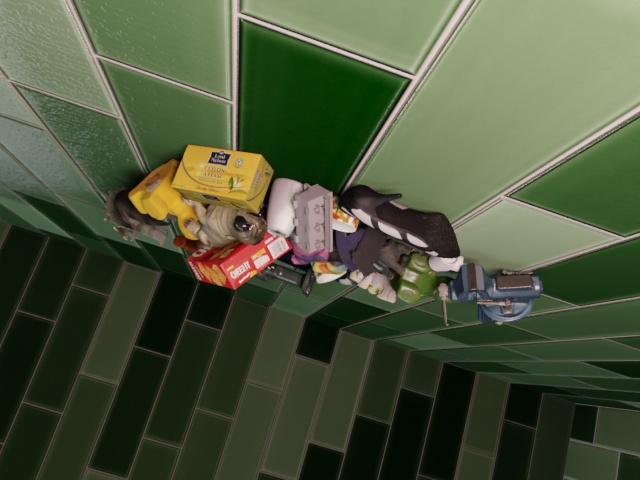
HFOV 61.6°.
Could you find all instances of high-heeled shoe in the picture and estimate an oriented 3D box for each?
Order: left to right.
[{"bbox_3d":[0.150,-0.023,1.020,0.145,0.086,0.248,-9,140,46],"label":"high-heeled shoe"}]

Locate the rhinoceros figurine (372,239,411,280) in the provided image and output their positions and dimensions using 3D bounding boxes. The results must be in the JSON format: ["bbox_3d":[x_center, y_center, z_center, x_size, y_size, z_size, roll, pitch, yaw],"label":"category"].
[{"bbox_3d":[0.140,0.047,1.312,0.112,0.073,0.190,20,165,-17],"label":"rhinoceros figurine"}]

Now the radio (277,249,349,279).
[{"bbox_3d":[-0.039,0.040,1.492,0.229,0.073,0.131,26,164,-25],"label":"radio"}]

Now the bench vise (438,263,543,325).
[{"bbox_3d":[0.384,0.140,1.225,0.224,0.129,0.240,-15,146,8],"label":"bench vise"}]

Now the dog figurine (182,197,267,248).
[{"bbox_3d":[-0.182,-0.018,1.111,0.191,0.121,0.172,37,156,32],"label":"dog figurine"}]

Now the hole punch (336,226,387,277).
[{"bbox_3d":[0.078,0.007,1.173,0.092,0.115,0.142,20,167,24],"label":"hole punch"}]

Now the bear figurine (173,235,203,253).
[{"bbox_3d":[-0.296,-0.002,1.534,0.196,0.120,0.131,7,158,26],"label":"bear figurine"}]

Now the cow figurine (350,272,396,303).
[{"bbox_3d":[0.154,0.100,1.487,0.068,0.098,0.168,24,-177,-44],"label":"cow figurine"}]

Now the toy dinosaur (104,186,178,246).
[{"bbox_3d":[-0.466,-0.076,1.380,0.192,0.131,0.405,24,167,-16],"label":"toy dinosaur"}]

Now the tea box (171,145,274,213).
[{"bbox_3d":[-0.186,-0.118,1.030,0.170,0.098,0.068,10,163,23],"label":"tea box"}]

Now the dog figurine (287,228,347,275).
[{"bbox_3d":[-0.003,-0.004,1.231,0.192,0.108,0.219,17,163,3],"label":"dog figurine"}]

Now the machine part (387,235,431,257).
[{"bbox_3d":[0.192,-0.005,1.137,0.138,0.039,0.084,29,156,-33],"label":"machine part"}]

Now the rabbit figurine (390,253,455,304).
[{"bbox_3d":[0.263,0.115,1.326,0.170,0.121,0.159,22,172,-8],"label":"rabbit figurine"}]

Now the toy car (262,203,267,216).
[{"bbox_3d":[-0.124,-0.047,1.302,0.074,0.056,0.201,14,165,36],"label":"toy car"}]

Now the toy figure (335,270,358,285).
[{"bbox_3d":[0.110,0.108,1.600,0.155,0.057,0.064,3,172,38],"label":"toy figure"}]

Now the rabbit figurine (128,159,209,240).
[{"bbox_3d":[-0.307,-0.081,1.184,0.122,0.162,0.173,-1,135,45],"label":"rabbit figurine"}]

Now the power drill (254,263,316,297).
[{"bbox_3d":[-0.119,0.084,1.447,0.207,0.086,0.232,12,166,11],"label":"power drill"}]

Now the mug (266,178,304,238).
[{"bbox_3d":[-0.076,-0.059,1.102,0.081,0.107,0.109,21,163,-10],"label":"mug"}]
